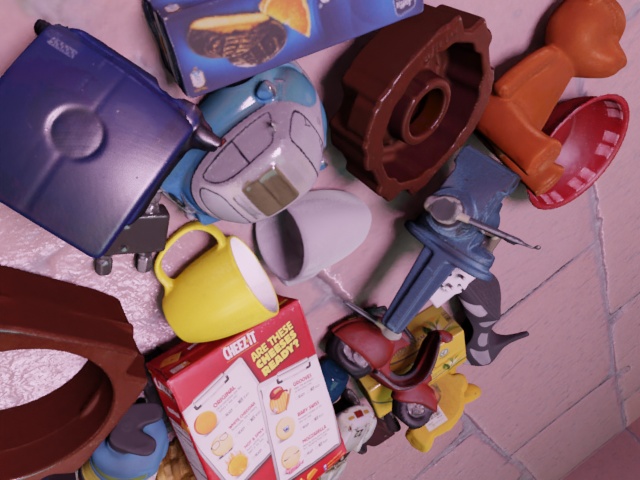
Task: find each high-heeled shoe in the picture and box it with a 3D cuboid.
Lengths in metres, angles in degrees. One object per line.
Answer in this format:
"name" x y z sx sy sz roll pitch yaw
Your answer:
"high-heeled shoe" 0.227 0.124 0.856 0.145 0.086 0.248 -25 127 34

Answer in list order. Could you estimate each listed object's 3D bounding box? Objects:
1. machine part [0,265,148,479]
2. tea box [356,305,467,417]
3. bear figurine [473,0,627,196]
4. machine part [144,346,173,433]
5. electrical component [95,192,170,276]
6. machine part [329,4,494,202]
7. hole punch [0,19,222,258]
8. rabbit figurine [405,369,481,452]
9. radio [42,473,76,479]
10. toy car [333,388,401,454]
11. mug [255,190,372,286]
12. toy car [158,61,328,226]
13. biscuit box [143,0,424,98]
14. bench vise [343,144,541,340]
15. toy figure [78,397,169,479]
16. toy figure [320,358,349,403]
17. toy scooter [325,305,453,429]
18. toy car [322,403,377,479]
"machine part" -0.276 0.126 0.468 0.201 0.087 0.201 -50 139 14
"tea box" 0.136 0.184 0.822 0.170 0.068 0.098 -31 138 -7
"bear figurine" 0.255 -0.162 0.558 0.196 0.132 0.120 -41 155 11
"machine part" -0.174 0.178 0.623 0.084 0.039 0.138 -20 137 -13
"electrical component" -0.167 -0.009 0.471 0.063 0.021 0.094 -3 128 -33
"machine part" 0.086 -0.123 0.492 0.179 0.056 0.179 -34 146 -27
"hole punch" -0.154 -0.064 0.350 0.142 0.092 0.115 35 108 -10
"rabbit figurine" 0.189 0.276 0.931 0.162 0.122 0.173 -37 154 -16
"radio" -0.362 0.303 0.529 0.230 0.131 0.073 -26 135 -13
"toy car" 0.057 0.294 0.876 0.089 0.053 0.202 -41 135 11
"mug" -0.001 -0.002 0.553 0.107 0.081 0.109 -19 133 -34
"toy car" -0.055 -0.069 0.437 0.161 0.103 0.109 -40 138 -1
"biscuit box" -0.021 -0.175 0.398 0.203 0.059 0.062 -26 137 -14
"bench vise" 0.136 0.020 0.607 0.240 0.129 0.223 -58 170 14
"toy figure" -0.217 0.233 0.591 0.082 0.089 0.180 -54 173 -44
"toy figure" -0.018 0.235 0.767 0.154 0.064 0.058 -52 175 22
"toy scooter" 0.105 0.151 0.728 0.135 0.184 0.075 -49 -176 -10
"toy car" 0.016 0.310 0.786 0.073 0.056 0.201 -6 134 -40
